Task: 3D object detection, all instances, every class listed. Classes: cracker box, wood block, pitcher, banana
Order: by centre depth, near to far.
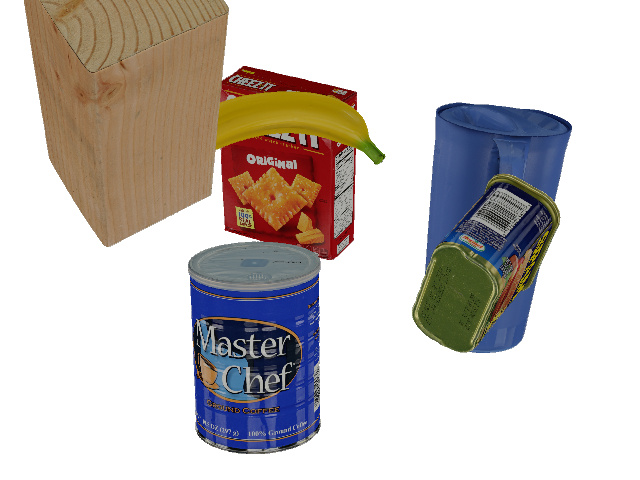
[{"bbox_3d":[-0.124,-0.094,0.683,0.090,0.090,0.206,-28,-20,-21],"label":"wood block"},{"bbox_3d":[-0.039,-0.102,0.944,0.197,0.069,0.037,-1,-42,-19],"label":"banana"},{"bbox_3d":[0.169,-0.010,1.076,0.148,0.243,0.145,-14,27,-42],"label":"pitcher"},{"bbox_3d":[-0.042,-0.094,1.338,0.164,0.214,0.072,17,36,24],"label":"cracker box"}]

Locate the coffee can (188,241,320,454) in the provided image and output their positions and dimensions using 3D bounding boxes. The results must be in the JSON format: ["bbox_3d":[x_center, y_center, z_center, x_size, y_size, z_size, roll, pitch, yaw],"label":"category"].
[{"bbox_3d":[-0.051,0.082,0.844,0.103,0.140,0.103,0,17,0],"label":"coffee can"}]

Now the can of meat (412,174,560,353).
[{"bbox_3d":[0.112,0.018,0.737,0.057,0.102,0.083,33,52,17],"label":"can of meat"}]
